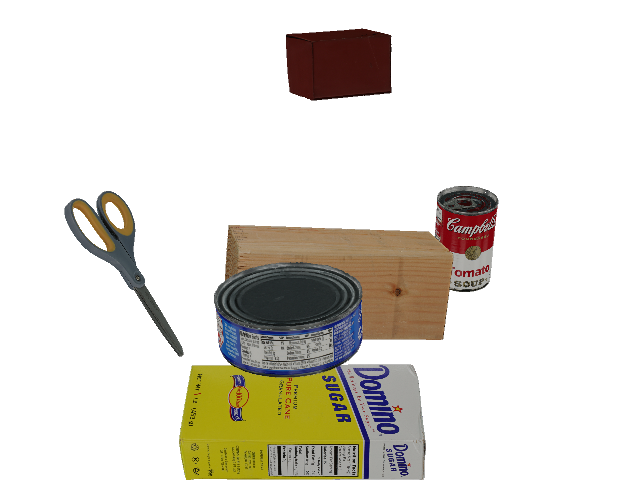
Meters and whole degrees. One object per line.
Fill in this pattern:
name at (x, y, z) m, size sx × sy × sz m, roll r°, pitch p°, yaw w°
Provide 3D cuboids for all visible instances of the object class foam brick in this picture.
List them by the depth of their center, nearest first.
foam brick at (0.016, -0.152, 0.918) m, size 0.078 × 0.051 × 0.053 m, roll -9°, pitch 20°, yaw -24°

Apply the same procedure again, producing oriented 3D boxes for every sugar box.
sugar box at (-0.013, 0.134, 0.799) m, size 0.176 × 0.048 × 0.093 m, roll -3°, pitch 31°, yaw 1°

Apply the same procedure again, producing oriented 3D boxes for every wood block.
wood block at (0.014, 0.041, 1.041) m, size 0.206 × 0.091 × 0.090 m, roll 2°, pitch 15°, yaw -12°

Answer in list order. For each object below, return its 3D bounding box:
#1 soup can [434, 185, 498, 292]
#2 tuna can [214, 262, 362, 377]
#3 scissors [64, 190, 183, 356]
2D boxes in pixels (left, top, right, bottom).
soup can at (0.162, -0.002, 1.206) m, size 0.068 × 0.102 × 0.068 m, roll 0°, pitch 28°, yaw 0°
tuna can at (-0.018, 0.045, 0.619) m, size 0.086 × 0.034 × 0.086 m, roll -2°, pitch 23°, yaw 1°
scissors at (-0.199, 0.026, 1.162) m, size 0.016 × 0.201 × 0.096 m, roll -28°, pitch 21°, yaw 33°
